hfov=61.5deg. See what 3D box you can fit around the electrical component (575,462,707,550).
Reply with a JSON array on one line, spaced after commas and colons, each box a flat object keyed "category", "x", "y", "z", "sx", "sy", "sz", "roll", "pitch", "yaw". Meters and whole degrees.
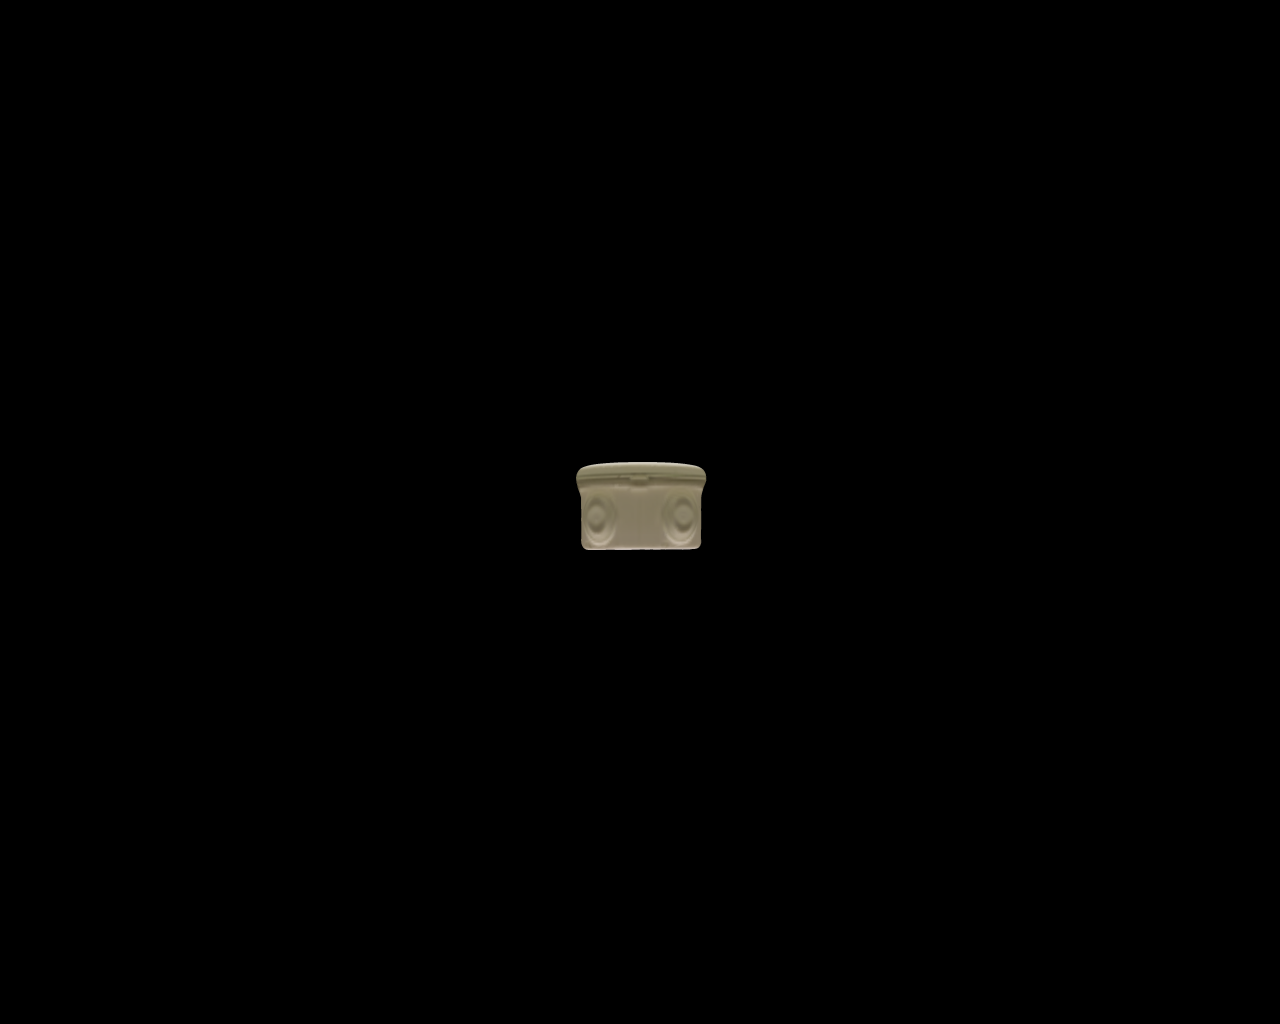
[{"category": "electrical component", "x": 0.001, "y": -0.003, "z": 0.650, "sx": 0.080, "sy": 0.051, "sz": 0.080, "roll": 0, "pitch": -2, "yaw": 0}]
